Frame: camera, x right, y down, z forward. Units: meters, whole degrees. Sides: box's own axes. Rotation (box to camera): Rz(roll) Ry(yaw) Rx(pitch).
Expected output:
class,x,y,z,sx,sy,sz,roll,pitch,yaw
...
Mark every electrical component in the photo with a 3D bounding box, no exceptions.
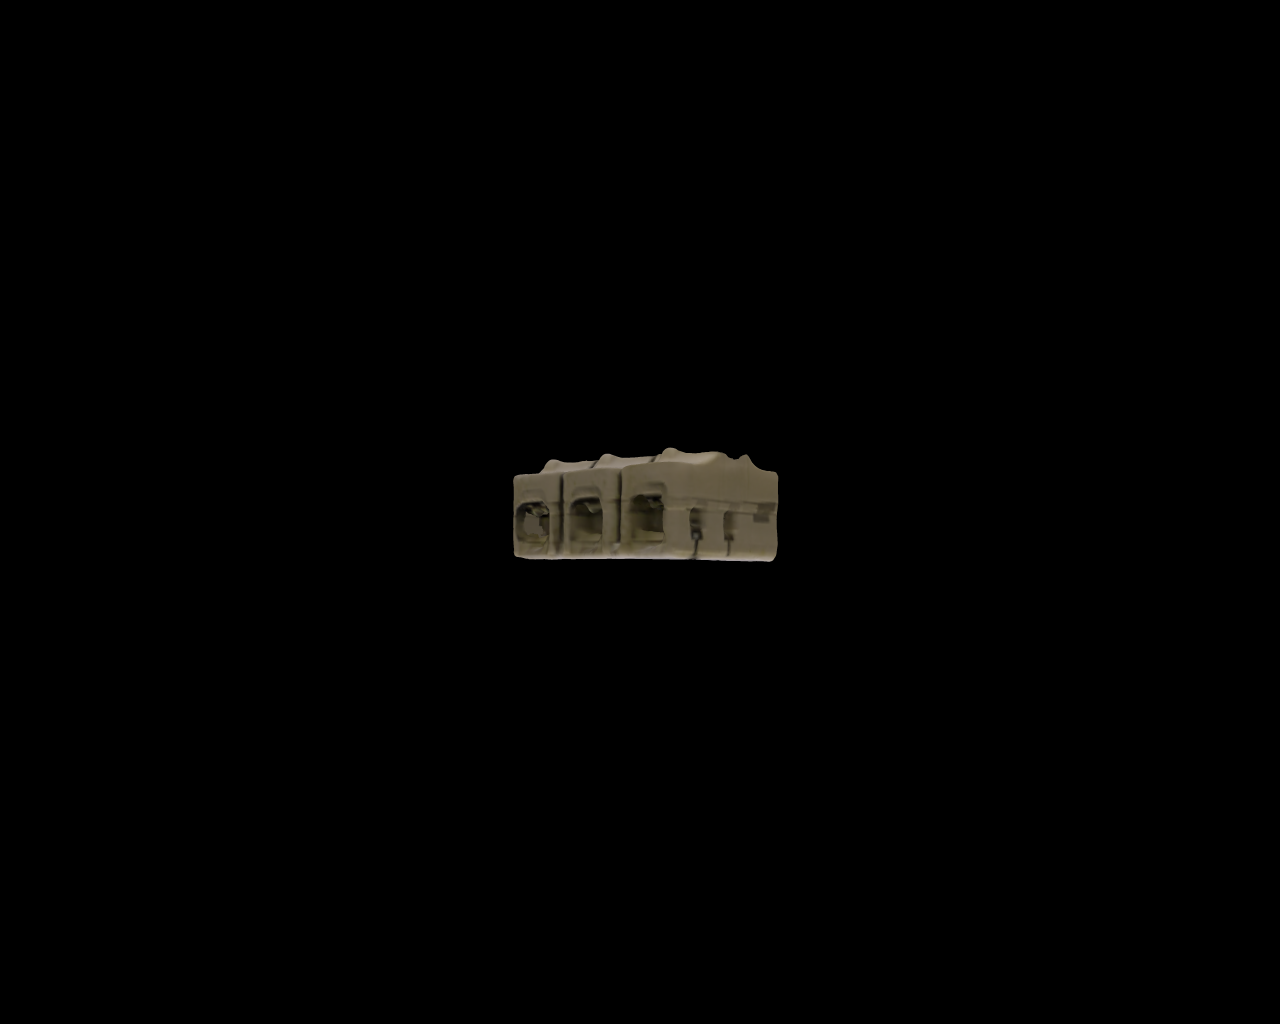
class,x,y,z,sx,sy,sz,roll,pitch,yaw
electrical component,0.001,-0.003,0.650,0.089,0.061,0.150,2,-3,-43
